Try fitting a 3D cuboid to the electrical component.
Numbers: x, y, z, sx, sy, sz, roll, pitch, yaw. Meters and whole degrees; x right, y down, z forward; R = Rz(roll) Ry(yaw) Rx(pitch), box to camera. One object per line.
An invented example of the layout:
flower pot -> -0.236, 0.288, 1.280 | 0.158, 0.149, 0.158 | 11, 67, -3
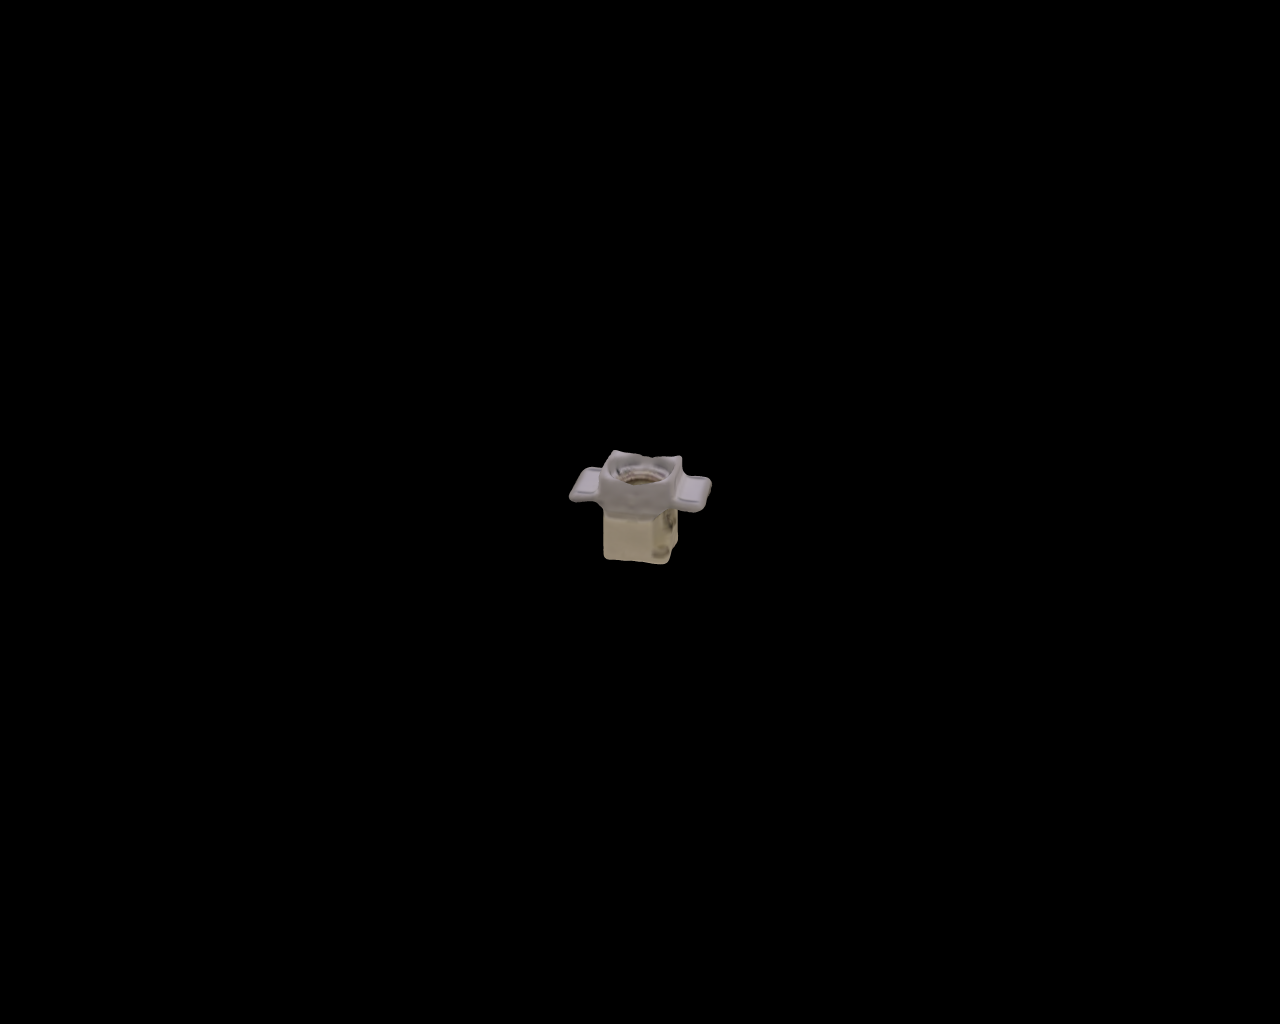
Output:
electrical component -> 0.001, -0.003, 0.650 | 0.081, 0.063, 0.042 | 6, 28, 12
